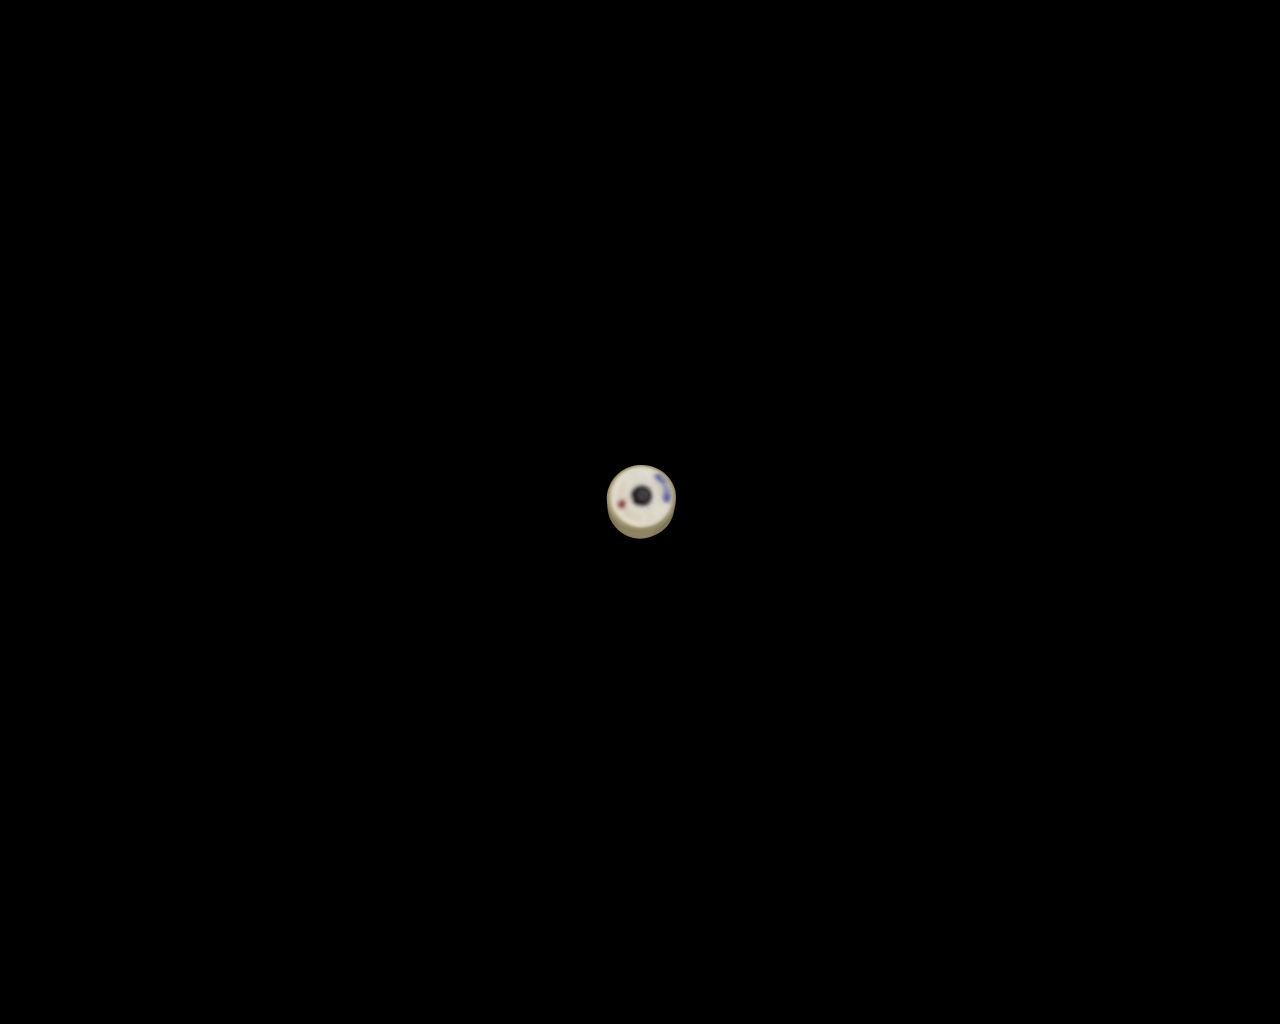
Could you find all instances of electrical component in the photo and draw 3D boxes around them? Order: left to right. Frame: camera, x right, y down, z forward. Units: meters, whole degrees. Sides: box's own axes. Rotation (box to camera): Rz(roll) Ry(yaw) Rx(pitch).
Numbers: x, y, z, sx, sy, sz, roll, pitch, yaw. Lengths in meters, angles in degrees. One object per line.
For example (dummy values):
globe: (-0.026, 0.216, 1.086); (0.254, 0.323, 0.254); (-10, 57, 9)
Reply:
electrical component: (0.001, -0.003, 0.650); (0.040, 0.040, 0.078); (0, -12, 0)
